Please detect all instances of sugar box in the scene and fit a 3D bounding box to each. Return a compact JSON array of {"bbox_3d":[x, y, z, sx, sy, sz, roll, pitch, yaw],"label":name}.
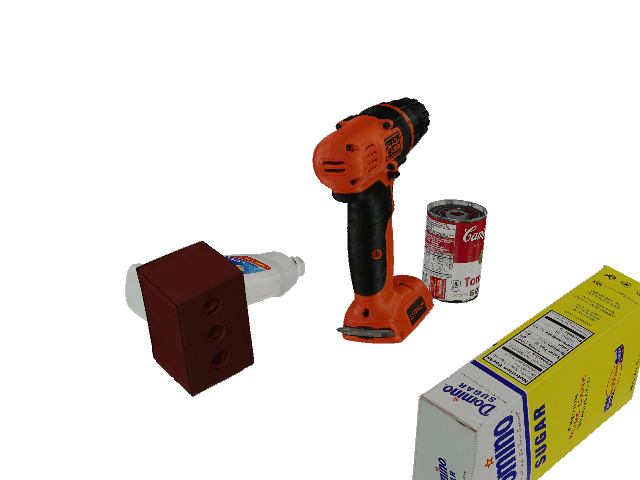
[{"bbox_3d":[0.128,0.093,0.628,0.048,0.093,0.175,29,44,34],"label":"sugar box"}]

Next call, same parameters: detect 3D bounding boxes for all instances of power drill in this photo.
[{"bbox_3d":[0.054,-0.020,0.903,0.057,0.188,0.184,0,18,27],"label":"power drill"}]

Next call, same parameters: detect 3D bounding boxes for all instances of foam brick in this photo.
[{"bbox_3d":[-0.081,0.050,0.701,0.052,0.078,0.051,-26,39,-28],"label":"foam brick"}]

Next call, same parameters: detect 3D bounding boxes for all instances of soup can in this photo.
[{"bbox_3d":[0.151,0.012,1.213,0.068,0.102,0.068,2,21,-1],"label":"soup can"}]

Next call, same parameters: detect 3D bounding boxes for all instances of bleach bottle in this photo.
[{"bbox_3d":[-0.127,0.053,1.420,0.250,0.068,0.103,-12,29,-42],"label":"bleach bottle"}]
